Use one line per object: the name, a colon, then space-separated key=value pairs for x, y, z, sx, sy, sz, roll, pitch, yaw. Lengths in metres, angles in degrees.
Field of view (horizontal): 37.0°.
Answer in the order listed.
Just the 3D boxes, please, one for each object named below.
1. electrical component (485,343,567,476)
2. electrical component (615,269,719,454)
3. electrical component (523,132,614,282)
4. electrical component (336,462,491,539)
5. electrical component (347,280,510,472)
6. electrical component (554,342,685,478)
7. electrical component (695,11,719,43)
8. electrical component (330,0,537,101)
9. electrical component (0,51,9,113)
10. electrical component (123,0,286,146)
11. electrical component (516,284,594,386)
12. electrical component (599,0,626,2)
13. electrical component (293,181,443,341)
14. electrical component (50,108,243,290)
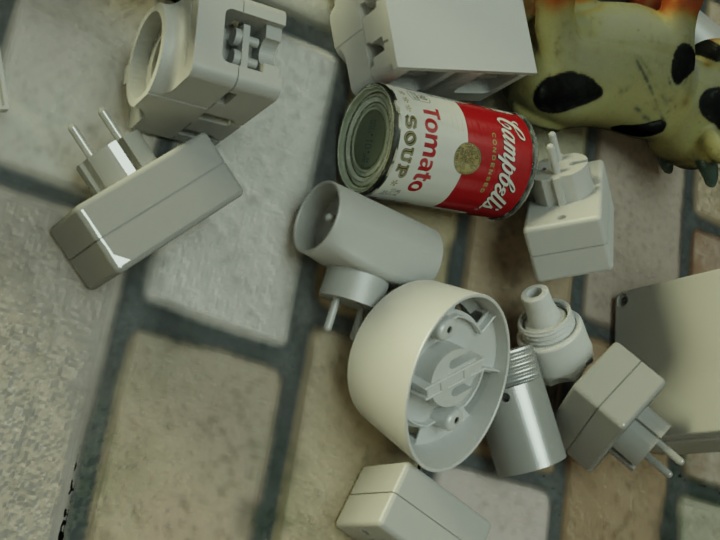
electrical component: x=0.092 y=0.079 z=0.649 sx=0.043 sy=0.043 sz=0.081 roll=-15 pitch=86 yaw=-34
electrical component: x=0.222 y=0.061 z=0.696 sx=0.056 sy=0.109 sz=0.108 roll=17 pitch=70 yaw=-31
electrical component: x=0.127 y=-0.048 z=0.667 sx=0.083 sy=0.047 sz=0.075 roll=-68 pitch=143 yaw=-58
electrical component: x=0.022 y=0.155 z=0.584 sx=0.066 sy=0.047 sz=0.076 roll=39 pitch=61 yaw=-18
electrical component: x=0.043 y=0.056 z=0.597 sx=0.099 sy=0.064 sz=0.099 roll=-15 pitch=116 yaw=-34
electrical component: x=0.164 y=0.097 z=0.659 sx=0.077 sy=0.065 sz=0.047 roll=41 pitch=59 yaw=17
electrical component: x=0.237 y=-0.186 z=0.805 sx=0.055 sy=0.045 sz=0.045 roll=46 pitch=59 yaw=-14
electrical component: x=0.034 y=-0.202 z=0.673 sx=0.105 sy=0.060 sz=0.186 roll=-4 pitch=81 yaw=-33
electrical component: x=-0.203 y=-0.097 z=0.496 sx=0.081 sy=0.064 sz=0.042 roll=-6 pitch=83 yaw=-34
electrical component: x=-0.085 y=-0.104 z=0.556 sx=0.056 sy=0.089 sz=0.050 roll=12 pitch=72 yaw=-29
electrical component: x=0.118 y=0.038 z=0.668 sx=0.043 sy=0.043 sz=0.062 roll=-46 pitch=125 yaw=-31
electrical component: x=0.184 y=-0.203 z=0.775 sx=0.040 sy=0.046 sz=0.040 roll=8 pitch=74 yaw=-30
electrical component: x=0.000 y=0.000 z=0.611 sx=0.077 sy=0.043 sz=0.079 roll=23 pitch=79 yaw=-33
electrical component: x=-0.118 y=-0.046 z=0.546 sx=0.083 sy=0.047 sz=0.075 roll=-37 pitch=99 yaw=-33
